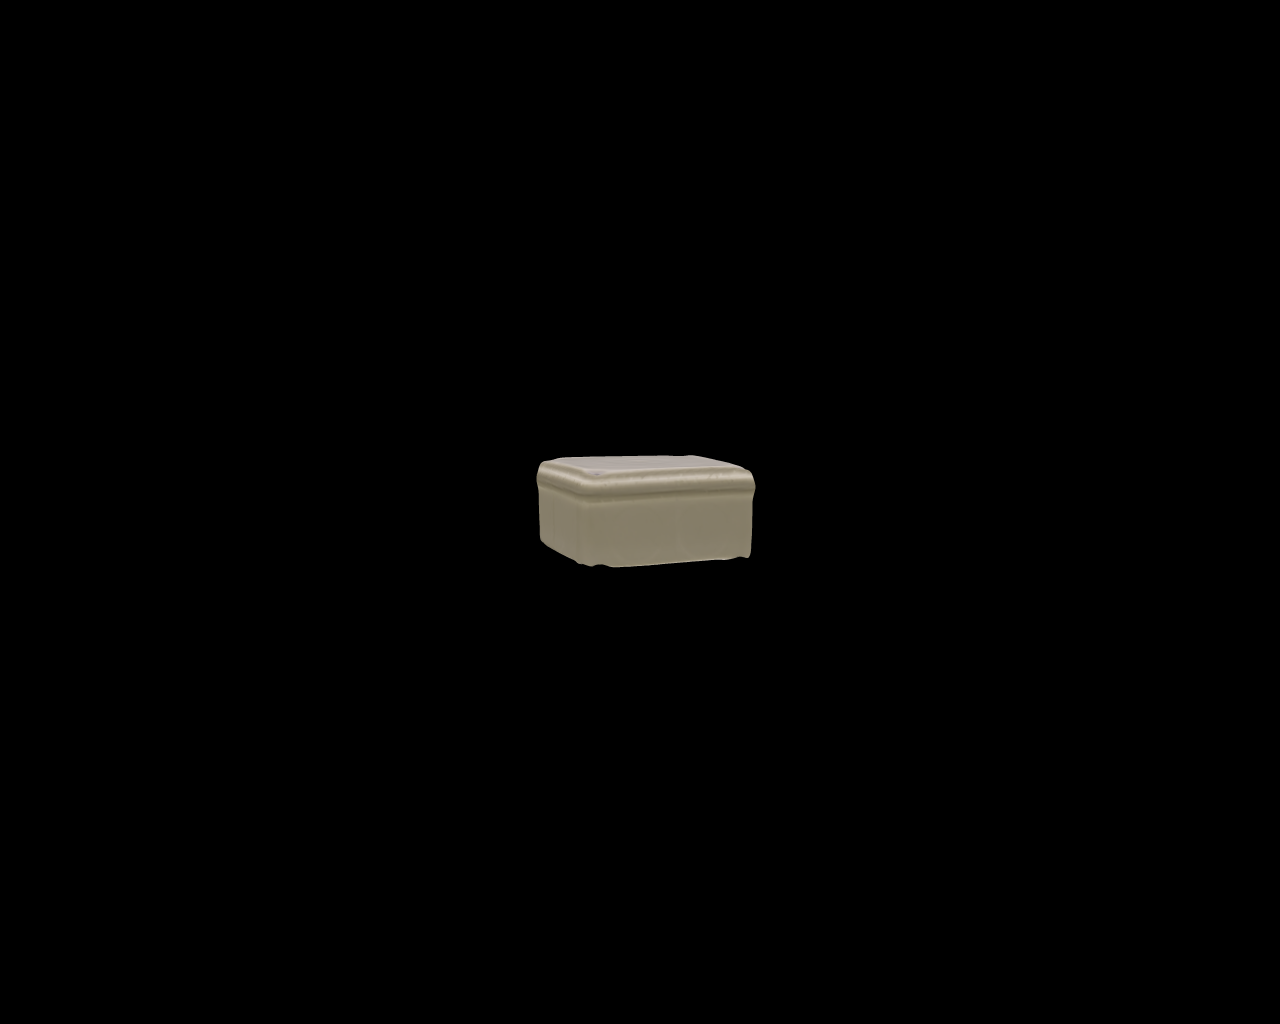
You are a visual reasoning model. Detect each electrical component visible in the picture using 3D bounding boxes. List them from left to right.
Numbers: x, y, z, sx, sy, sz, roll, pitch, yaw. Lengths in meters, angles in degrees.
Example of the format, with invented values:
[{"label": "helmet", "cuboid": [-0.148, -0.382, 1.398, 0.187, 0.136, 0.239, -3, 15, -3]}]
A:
[{"label": "electrical component", "cuboid": [0.001, -0.003, 0.650, 0.109, 0.056, 0.109, -3, 8, -19]}]
